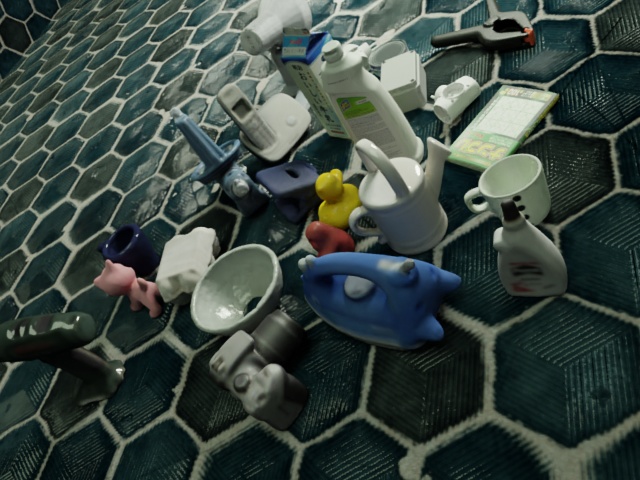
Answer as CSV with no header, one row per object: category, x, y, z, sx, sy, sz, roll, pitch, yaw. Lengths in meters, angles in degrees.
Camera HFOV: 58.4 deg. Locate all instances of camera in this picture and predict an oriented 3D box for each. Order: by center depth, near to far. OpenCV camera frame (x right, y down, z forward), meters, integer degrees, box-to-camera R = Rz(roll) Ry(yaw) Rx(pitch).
camera,-0.077,0.169,0.811,0.142,0.101,0.137,26,70,46

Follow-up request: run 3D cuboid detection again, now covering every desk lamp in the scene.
desk lamp,-0.080,-0.409,1.250,0.117,0.214,0.203,-1,53,34

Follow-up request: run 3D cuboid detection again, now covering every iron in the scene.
iron,0.051,0.061,0.789,0.257,0.142,0.119,3,55,37

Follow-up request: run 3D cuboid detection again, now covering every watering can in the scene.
watering can,0.113,-0.078,0.832,0.100,0.195,0.173,23,68,45

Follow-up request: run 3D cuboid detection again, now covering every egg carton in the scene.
egg carton,-0.241,0.047,1.060,0.107,0.070,0.150,-19,45,20

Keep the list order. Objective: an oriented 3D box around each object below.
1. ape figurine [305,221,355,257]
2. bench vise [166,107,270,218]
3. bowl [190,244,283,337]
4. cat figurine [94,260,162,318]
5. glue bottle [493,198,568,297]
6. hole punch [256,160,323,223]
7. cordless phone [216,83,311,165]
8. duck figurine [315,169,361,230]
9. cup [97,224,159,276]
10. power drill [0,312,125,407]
ape figurine,0.008,0.003,0.908,0.076,0.092,0.077,-20,44,19
bench vise,-0.190,-0.160,1.096,0.206,0.220,0.121,20,67,44
bowl,-0.123,0.093,0.932,0.167,0.075,0.167,-19,45,20
cat figurine,-0.357,0.083,1.071,0.127,0.118,0.067,5,56,38
glue bottle,0.240,0.009,0.680,0.078,0.174,0.037,-8,49,29
hole punch,-0.050,-0.104,1.047,0.101,0.091,0.108,-41,41,-4
cordless phone,-0.115,-0.261,1.162,0.093,0.186,0.148,20,66,44
duck figurine,0.021,-0.072,0.972,0.077,0.086,0.104,0,54,35
cup,-0.382,0.031,1.153,0.117,0.095,0.092,-9,49,29
power drill,-0.445,0.199,0.959,0.229,0.209,0.075,-22,44,18
